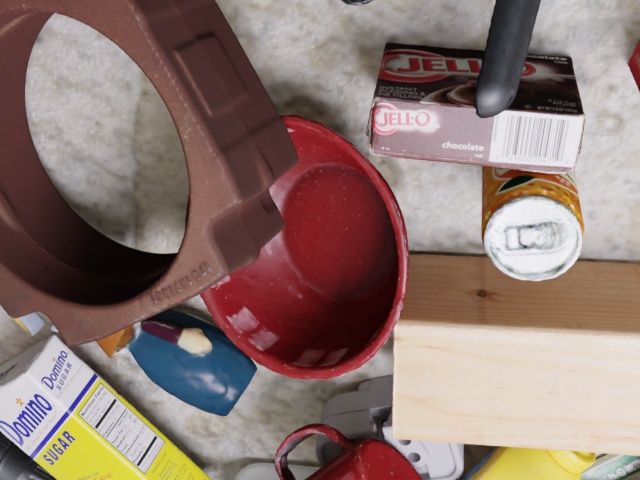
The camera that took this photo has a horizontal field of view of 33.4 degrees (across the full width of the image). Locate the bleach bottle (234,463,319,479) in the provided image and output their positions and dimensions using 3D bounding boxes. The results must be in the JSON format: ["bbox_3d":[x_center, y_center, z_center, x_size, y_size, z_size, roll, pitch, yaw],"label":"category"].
[{"bbox_3d":[-0.013,0.290,0.834,0.102,0.068,0.251,3,122,8],"label":"bleach bottle"}]

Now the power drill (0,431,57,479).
[{"bbox_3d":[-0.308,0.198,0.833,0.184,0.057,0.188,33,116,-5],"label":"power drill"}]

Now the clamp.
[{"bbox_3d":[0.103,-0.146,0.547,0.171,0.039,0.120,-40,71,11],"label":"clamp"}]

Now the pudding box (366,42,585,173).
[{"bbox_3d":[0.086,-0.076,0.596,0.113,0.090,0.039,7,121,4],"label":"pudding box"}]

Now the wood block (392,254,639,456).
[{"bbox_3d":[0.152,0.070,0.667,0.206,0.090,0.090,3,119,8],"label":"wood block"}]

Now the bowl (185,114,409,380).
[{"bbox_3d":[-0.004,0.001,0.652,0.162,0.055,0.162,10,108,33],"label":"bowl"}]

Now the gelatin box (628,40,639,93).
[{"bbox_3d":[0.217,-0.081,0.582,0.089,0.073,0.030,22,119,-3],"label":"gelatin box"}]

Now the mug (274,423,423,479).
[{"bbox_3d":[0.016,0.171,0.684,0.082,0.093,0.117,-41,70,20],"label":"mug"}]

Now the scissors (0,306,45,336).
[{"bbox_3d":[-0.246,-0.014,0.679,0.016,0.096,0.201,-44,123,-17],"label":"scissors"}]

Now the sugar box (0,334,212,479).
[{"bbox_3d":[-0.161,0.152,0.776,0.176,0.048,0.094,44,136,-17],"label":"sugar box"}]

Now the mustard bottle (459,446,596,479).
[{"bbox_3d":[0.120,0.178,0.731,0.192,0.096,0.058,-47,66,26],"label":"mustard bottle"}]
